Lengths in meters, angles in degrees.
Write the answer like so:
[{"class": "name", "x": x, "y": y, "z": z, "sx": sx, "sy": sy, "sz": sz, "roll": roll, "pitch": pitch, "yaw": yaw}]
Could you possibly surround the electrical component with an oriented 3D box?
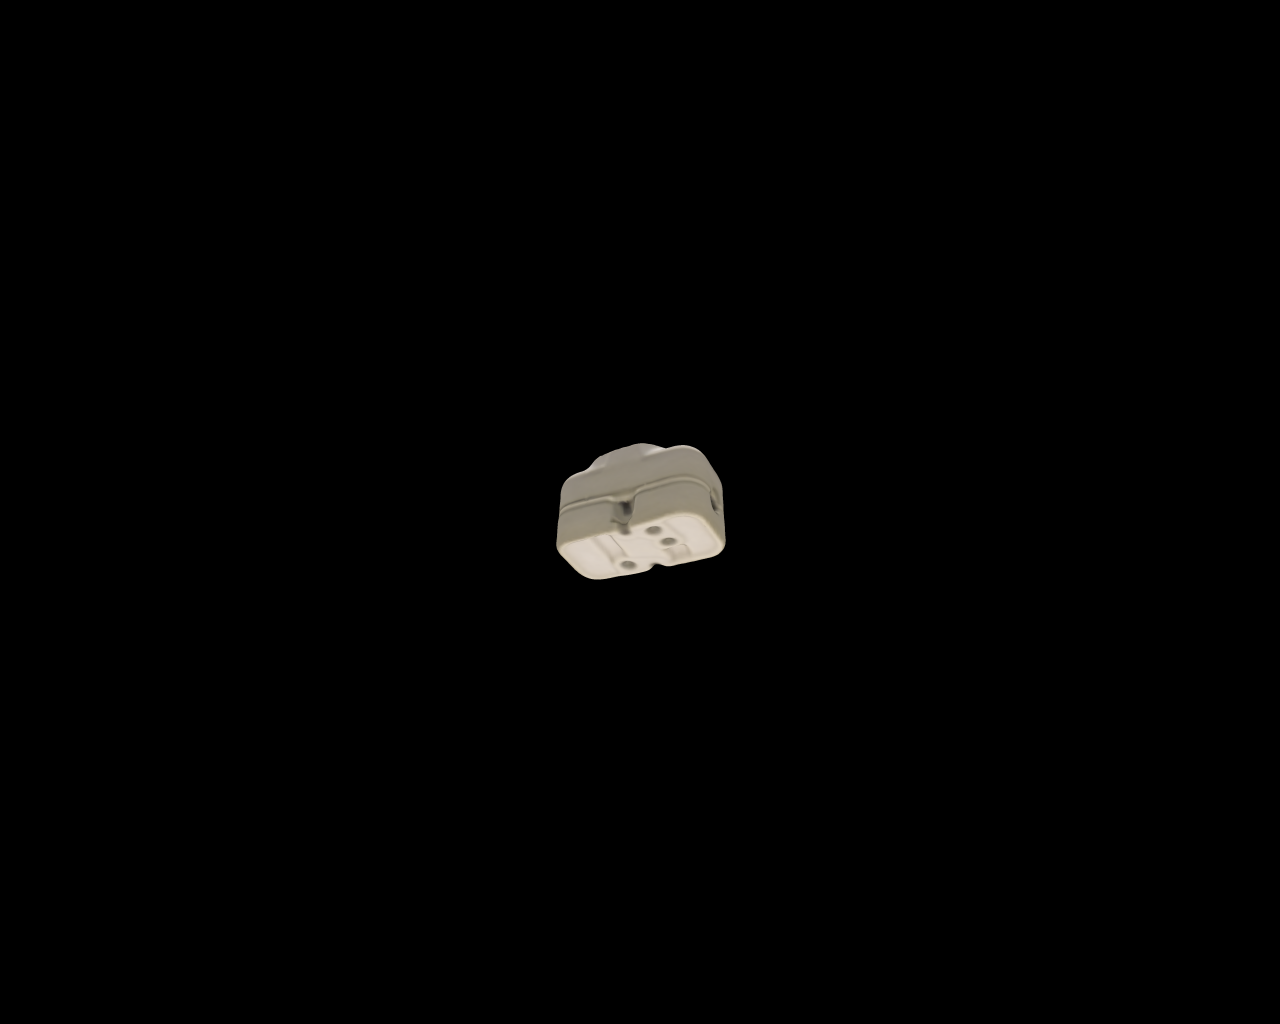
[{"class": "electrical component", "x": 0.001, "y": -0.003, "z": 0.650, "sx": 0.095, "sy": 0.059, "sz": 0.053, "roll": -14, "pitch": -36, "yaw": 20}]
